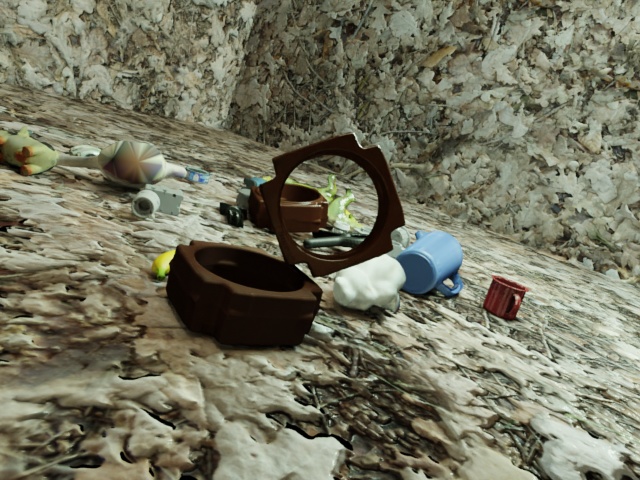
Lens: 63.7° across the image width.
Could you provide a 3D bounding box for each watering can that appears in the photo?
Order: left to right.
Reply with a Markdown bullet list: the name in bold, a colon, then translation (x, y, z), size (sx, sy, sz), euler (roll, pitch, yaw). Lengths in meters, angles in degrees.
- **watering can**: translation (-0.511, -0.188, 1.290), size (0.347, 0.104, 0.224), euler (5, -1, -18)

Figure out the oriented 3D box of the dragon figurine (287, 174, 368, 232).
- **dragon figurine**: translation (0.005, -0.080, 1.593), size (0.244, 0.119, 0.417), euler (-16, 48, -33)

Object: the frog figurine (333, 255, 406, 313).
- **frog figurine**: translation (0.084, 0.074, 0.988), size (0.158, 0.121, 0.140), euler (22, 25, -47)
